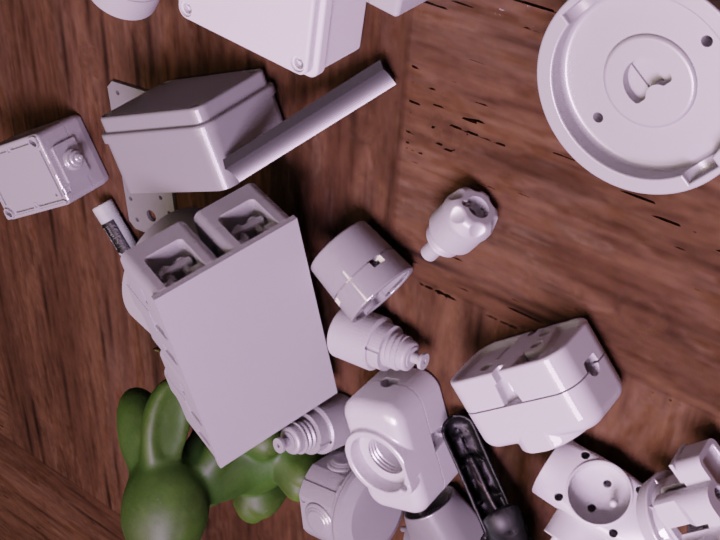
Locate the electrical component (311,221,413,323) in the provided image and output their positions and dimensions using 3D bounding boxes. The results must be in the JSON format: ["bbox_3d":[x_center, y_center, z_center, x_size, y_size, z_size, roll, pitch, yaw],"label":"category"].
[{"bbox_3d":[0.000,0.000,0.728,0.047,0.055,0.055,48,138,10],"label":"electrical component"}]

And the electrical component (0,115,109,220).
[{"bbox_3d":[-0.256,-0.087,0.891,0.096,0.061,0.061,-10,111,36],"label":"electrical component"}]

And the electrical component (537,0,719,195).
[{"bbox_3d":[0.148,-0.098,0.523,0.108,0.060,0.108,22,131,29],"label":"electrical component"}]

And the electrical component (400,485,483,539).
[{"bbox_3d":[0.060,0.209,0.827,0.079,0.043,0.077,-14,109,54],"label":"electrical component"}]

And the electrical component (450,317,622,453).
[{"bbox_3d":[0.113,0.075,0.680,0.095,0.054,0.059,-22,102,47],"label":"electrical component"}]

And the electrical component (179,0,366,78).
[{"bbox_3d":[-0.050,-0.187,0.639,0.109,0.056,0.108,30,134,23],"label":"electrical component"}]

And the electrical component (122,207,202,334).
[{"bbox_3d":[-0.128,0.005,0.807,0.060,0.108,0.108,30,134,31],"label":"electrical component"}]

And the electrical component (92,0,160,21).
[{"bbox_3d":[-0.192,-0.225,0.740,0.138,0.052,0.073,49,138,3],"label":"electrical component"}]

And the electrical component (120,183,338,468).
[{"bbox_3d":[-0.089,0.040,0.757,0.060,0.105,0.186,43,156,38],"label":"electrical component"}]

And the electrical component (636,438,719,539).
[{"bbox_3d":[0.205,0.144,0.645,0.057,0.058,0.078,-31,96,45],"label":"electrical component"}]

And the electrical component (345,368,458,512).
[{"bbox_3d":[0.029,0.125,0.784,0.054,0.059,0.095,4,120,40],"label":"electrical component"}]

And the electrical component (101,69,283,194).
[{"bbox_3d":[-0.114,-0.096,0.743,0.113,0.078,0.057,2,121,40],"label":"electrical component"}]

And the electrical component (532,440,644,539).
[{"bbox_3d":[0.146,0.162,0.697,0.077,0.079,0.044,32,171,21],"label":"electrical component"}]

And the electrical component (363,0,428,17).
[{"bbox_3d":[0.039,-0.171,0.579,0.077,0.047,0.065,32,135,21],"label":"electrical component"}]

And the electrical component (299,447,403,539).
[{"bbox_3d":[-0.005,0.180,0.838,0.051,0.080,0.080,13,126,40],"label":"electrical component"}]

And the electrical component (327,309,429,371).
[{"bbox_3d":[0.013,0.052,0.762,0.078,0.040,0.040,19,129,31],"label":"electrical component"}]

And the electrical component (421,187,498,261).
[{"bbox_3d":[0.058,-0.024,0.674,0.035,0.035,0.061,49,141,3],"label":"electrical component"}]

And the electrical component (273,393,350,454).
[{"bbox_3d":[-0.034,0.123,0.829,0.040,0.078,0.040,16,114,42],"label":"electrical component"}]
